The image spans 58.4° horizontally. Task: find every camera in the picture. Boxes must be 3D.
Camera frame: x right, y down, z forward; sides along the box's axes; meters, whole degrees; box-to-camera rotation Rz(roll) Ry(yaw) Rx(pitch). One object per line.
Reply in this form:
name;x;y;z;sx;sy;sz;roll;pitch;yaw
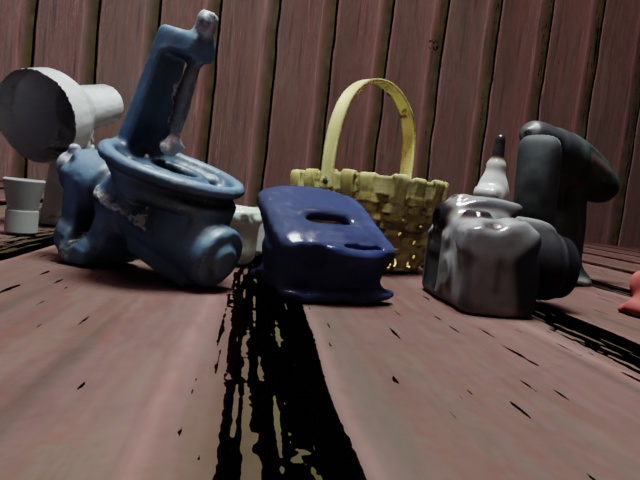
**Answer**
camera;0.178;0.012;0.541;0.137;0.101;0.143;6;5;-6

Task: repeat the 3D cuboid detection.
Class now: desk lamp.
desk lamp;-0.348;-0.125;0.814;0.117;0.213;0.203;7;5;12

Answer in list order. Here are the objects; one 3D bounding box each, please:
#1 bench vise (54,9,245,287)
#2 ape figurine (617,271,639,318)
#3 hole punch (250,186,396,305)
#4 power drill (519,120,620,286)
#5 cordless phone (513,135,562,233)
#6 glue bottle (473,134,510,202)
bench vise;-0.154;-0.081;0.481;0.207;0.220;0.122;7;5;13
ape figurine;0.334;0.033;0.552;0.075;0.092;0.078;9;5;30
hole punch;0.004;0.002;0.487;0.109;0.091;0.100;4;5;-26
power drill;0.335;-0.044;0.790;0.230;0.208;0.075;2;6;-41
cordless phone;0.227;-0.039;0.717;0.147;0.185;0.094;9;5;27
glue bottle;0.189;-0.031;0.637;0.037;0.173;0.078;9;5;31
